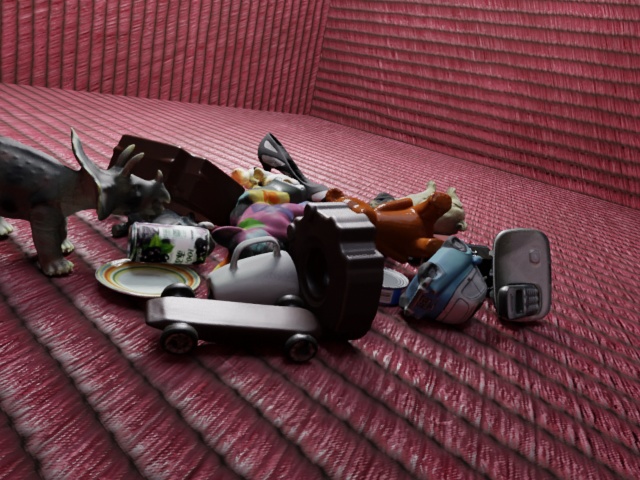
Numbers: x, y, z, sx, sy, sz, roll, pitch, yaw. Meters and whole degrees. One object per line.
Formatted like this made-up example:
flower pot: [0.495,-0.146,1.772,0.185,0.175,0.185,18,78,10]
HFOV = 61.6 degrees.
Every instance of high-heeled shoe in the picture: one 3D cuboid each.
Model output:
high-heeled shoe: [-0.043,-0.178,1.351,0.249,0.145,0.086,13,19,11]

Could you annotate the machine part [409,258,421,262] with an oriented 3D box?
machine part: [0.191,0.014,1.080,0.084,0.039,0.139,2,21,-12]

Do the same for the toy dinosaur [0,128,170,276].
toy dinosaur: [-0.420,-0.075,0.719,0.405,0.192,0.131,12,16,-3]

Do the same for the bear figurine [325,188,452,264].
bear figurine: [0.108,-0.032,0.918,0.196,0.120,0.132,14,-13,-16]

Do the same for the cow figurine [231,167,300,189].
cow figurine: [-0.127,-0.137,1.298,0.167,0.068,0.098,20,14,15]

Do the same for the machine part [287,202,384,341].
machine part: [0.012,0.039,0.678,0.056,0.179,0.180,-2,22,-29]

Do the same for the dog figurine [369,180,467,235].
dog figurine: [0.220,-0.051,1.234,0.190,0.121,0.173,-16,26,-29]

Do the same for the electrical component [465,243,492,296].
electrical component: [0.279,0.046,0.976,0.048,0.074,0.119,7,15,-10]

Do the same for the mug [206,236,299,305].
mug: [-0.089,0.052,0.686,0.107,0.109,0.081,-12,32,-23]

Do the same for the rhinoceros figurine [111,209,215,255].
rhinoceros figurine: [-0.248,-0.016,0.856,0.191,0.073,0.112,22,10,35]

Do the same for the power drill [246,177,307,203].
power drill: [-0.120,-0.073,1.108,0.232,0.085,0.207,24,28,33]

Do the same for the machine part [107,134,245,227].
machine part: [-0.253,-0.098,0.948,0.201,0.087,0.201,17,-11,27]

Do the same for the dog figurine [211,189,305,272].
dog figurine: [-0.110,-0.006,0.842,0.192,0.108,0.219,24,24,28]

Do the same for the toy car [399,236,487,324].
toy car: [0.195,0.071,0.803,0.103,0.109,0.161,35,33,15]

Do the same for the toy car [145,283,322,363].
toy car: [-0.095,0.098,0.613,0.202,0.053,0.089,7,32,-21]

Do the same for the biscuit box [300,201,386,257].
biscuit box: [0.042,-0.019,1.049,0.203,0.059,0.063,18,19,20]

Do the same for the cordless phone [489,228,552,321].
cordless phone: [0.292,0.053,0.814,0.089,0.146,0.184,-1,-3,31]
